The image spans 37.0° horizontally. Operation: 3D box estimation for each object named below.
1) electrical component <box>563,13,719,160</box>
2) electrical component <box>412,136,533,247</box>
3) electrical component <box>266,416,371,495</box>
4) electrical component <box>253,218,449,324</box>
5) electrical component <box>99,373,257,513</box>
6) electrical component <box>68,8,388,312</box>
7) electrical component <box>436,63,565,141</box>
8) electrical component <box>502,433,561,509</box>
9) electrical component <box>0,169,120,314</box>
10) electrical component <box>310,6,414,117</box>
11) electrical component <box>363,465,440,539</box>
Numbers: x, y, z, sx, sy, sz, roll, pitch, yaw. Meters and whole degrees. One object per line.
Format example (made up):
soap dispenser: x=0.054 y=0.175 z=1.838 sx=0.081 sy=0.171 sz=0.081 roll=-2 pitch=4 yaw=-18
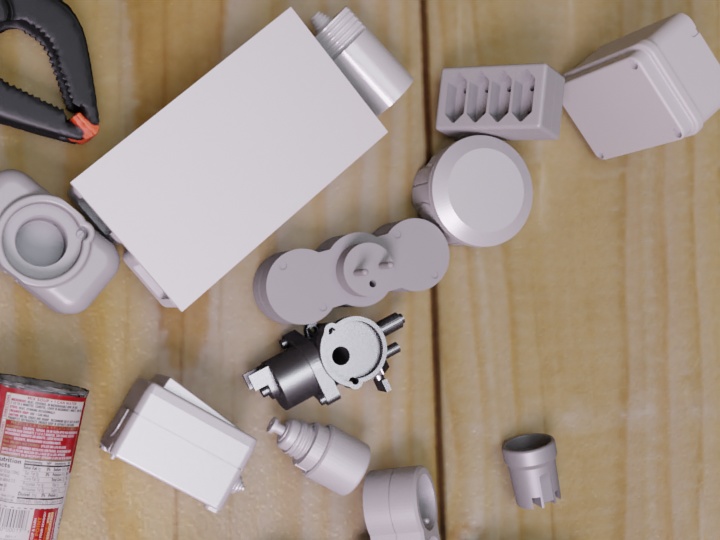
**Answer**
electrical component: x=0.210 y=-0.134 z=0.807 sx=0.057 sy=0.113 sz=0.078 roll=-40 pitch=101 yaw=-20
electrical component: x=0.082 y=-0.056 z=0.790 sx=0.080 sy=0.051 sz=0.080 roll=1 pitch=88 yaw=-20
electrical component: x=-0.029 y=0.125 z=0.748 sx=0.078 sy=0.040 sz=0.040 roll=31 pitch=78 yaw=-16
electrical component: x=0.000 y=0.000 z=0.746 sx=0.138 sy=0.074 sz=0.052 roll=-16 pitch=93 yaw=-20
electrical component: x=-0.112 y=0.113 z=0.706 sx=0.096 sy=0.062 sz=0.061 roll=32 pitch=78 yaw=-16
electrical component: x=-0.089 y=-0.073 z=0.723 sx=0.186 sy=0.060 sz=0.105 roll=-42 pitch=102 yaw=-16
electrical component: x=0.111 y=-0.118 z=0.796 sx=0.076 sy=0.083 sz=0.047 roll=14 pitch=81 yaw=-58
electrical component: x=0.130 y=0.151 z=0.806 sx=0.040 sy=0.040 sz=0.046 roll=-15 pitch=99 yaw=-20
electrical component: x=-0.202 y=-0.017 z=0.680 sx=0.095 sy=0.059 sz=0.053 roll=41 pitch=75 yaw=-14
electrical component: x=-0.005 y=-0.151 z=0.766 sx=0.081 sy=0.043 sz=0.043 roll=46 pitch=74 yaw=-13
electrical component: x=0.018 y=0.210 z=0.756 sx=0.074 sy=0.052 sz=0.138 roll=-10 pitch=84 yaw=19
